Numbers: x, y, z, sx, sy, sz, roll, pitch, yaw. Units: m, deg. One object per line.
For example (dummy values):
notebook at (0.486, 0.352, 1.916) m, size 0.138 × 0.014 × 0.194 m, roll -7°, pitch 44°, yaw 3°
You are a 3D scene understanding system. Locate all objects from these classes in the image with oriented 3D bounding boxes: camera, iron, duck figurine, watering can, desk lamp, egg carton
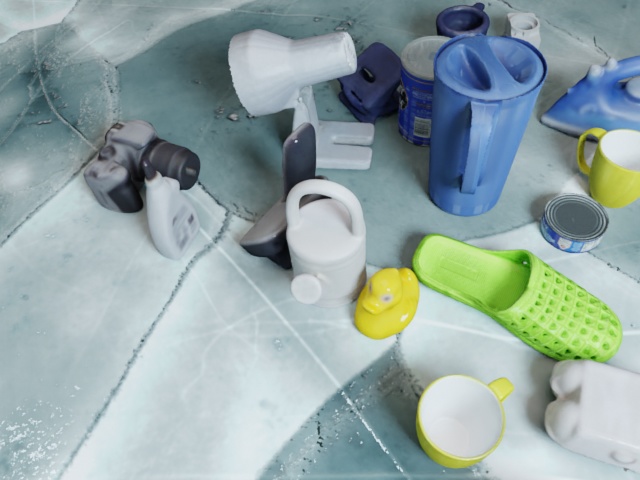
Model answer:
camera at (-0.267, -0.117, 0.883) m, size 0.136 × 0.101 × 0.143 m, roll 17°, pitch 57°, yaw 16°
iron at (0.488, -0.231, 0.882) m, size 0.258 × 0.141 × 0.118 m, roll 2°, pitch 54°, yaw 6°
duck figurine at (0.086, 0.067, 0.729) m, size 0.077 × 0.086 × 0.105 m, roll 33°, pitch 63°, yaw 25°
watering can at (0.009, 0.003, 0.715) m, size 0.101 × 0.194 × 0.172 m, roll -8°, pitch 53°, yaw -1°
desk lamp at (-0.020, -0.218, 0.868) m, size 0.203 × 0.214 × 0.118 m, roll 3°, pitch 54°, yaw 7°
egg carton at (0.326, 0.195, 0.626) m, size 0.150 × 0.069 × 0.107 m, roll 13°, pitch 56°, yaw 14°

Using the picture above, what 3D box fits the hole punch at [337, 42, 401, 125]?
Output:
hole punch at (0.088, -0.266, 0.971) m, size 0.101 × 0.091 × 0.108 m, roll -27°, pitch 56°, yaw -15°

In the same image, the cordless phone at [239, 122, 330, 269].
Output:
cordless phone at (-0.050, -0.063, 0.774) m, size 0.094 × 0.185 × 0.148 m, roll 27°, pitch 60°, yaw 23°

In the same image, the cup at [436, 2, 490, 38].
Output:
cup at (0.257, -0.363, 1.027) m, size 0.091 × 0.095 × 0.118 m, roll 28°, pitch 61°, yaw 23°

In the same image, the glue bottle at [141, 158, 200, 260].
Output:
glue bottle at (-0.212, -0.049, 0.784) m, size 0.037 × 0.173 × 0.078 m, roll 15°, pitch 56°, yaw 16°
